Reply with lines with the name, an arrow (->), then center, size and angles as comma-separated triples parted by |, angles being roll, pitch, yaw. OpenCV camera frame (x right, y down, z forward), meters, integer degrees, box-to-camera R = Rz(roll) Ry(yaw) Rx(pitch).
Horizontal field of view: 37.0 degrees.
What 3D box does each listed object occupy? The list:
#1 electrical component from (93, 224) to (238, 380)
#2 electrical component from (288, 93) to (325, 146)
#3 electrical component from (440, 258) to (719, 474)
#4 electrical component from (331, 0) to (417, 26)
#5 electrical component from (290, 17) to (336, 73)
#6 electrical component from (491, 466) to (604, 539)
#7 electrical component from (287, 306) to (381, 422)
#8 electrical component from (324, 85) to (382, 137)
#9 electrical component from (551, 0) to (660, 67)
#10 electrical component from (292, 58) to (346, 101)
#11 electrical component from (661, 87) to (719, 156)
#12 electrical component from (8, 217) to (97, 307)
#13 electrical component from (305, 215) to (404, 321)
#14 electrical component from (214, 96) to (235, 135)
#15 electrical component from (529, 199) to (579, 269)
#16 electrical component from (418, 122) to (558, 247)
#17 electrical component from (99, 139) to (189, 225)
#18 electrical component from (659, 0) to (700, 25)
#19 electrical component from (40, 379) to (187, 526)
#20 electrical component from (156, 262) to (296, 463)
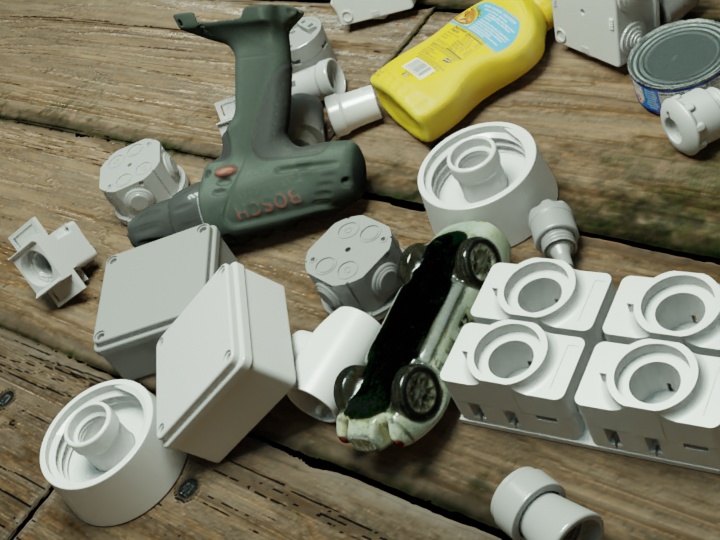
electrical component -> -0.164, 0.027, 0.920 | 0.109, 0.056, 0.108 | -18, 43, 14
electrical component -> -0.055, -0.126, 1.016 | 0.043, 0.043, 0.081 | -18, 43, 14
electrical component -> 0.158, 0.056, 0.703 | 0.186, 0.060, 0.105 | 7, 53, 34
electrical component -> 0.010, -0.309, 1.118 | 0.100, 0.099, 0.048 | -9, 33, 23
electrical component -> -0.056, -0.226, 1.112 | 0.055, 0.047, 0.055 | -16, 43, 16
electrical component -> 0.112, 0.150, 0.648 | 0.045, 0.045, 0.055 | -41, 42, -12
electrical component -> -0.031, 0.067, 0.812 | 0.079, 0.044, 0.077 | 11, 56, 37
electrical component -> -0.006, -0.152, 1.017 | 0.046, 0.040, 0.040 | -18, 43, 6
electrical component -> 0.209, -0.231, 0.927 | 0.048, 0.099, 0.100 | -30, 40, -19
electrical component -> -0.043, -0.185, 1.072 | 0.046, 0.040, 0.040 | -13, 44, 28
electrical component -> 0.267, -0.120, 0.826 | 0.062, 0.048, 0.048 | -27, 41, -6
electrical component -> -0.288, -0.012, 1.018 | 0.042, 0.081, 0.064 | -31, 7, 33
electrical component -> 0.000, 0.000, 0.856 | 0.080, 0.051, 0.080 | -16, 43, 16
electrical component -> -0.102, -0.130, 1.026 | 0.042, 0.081, 0.063 | -16, 15, 15
electrical component -> 0.148, -0.023, 0.805 | 0.035, 0.035, 0.061 | -19, 45, 12
electrical component -> 0.098, -0.072, 0.862 | 0.108, 0.060, 0.108 | -16, 43, 16
electrical component -> -0.215, -0.086, 1.064 | 0.080, 0.051, 0.080 | -16, 43, 16
electrical component -> 0.253, -0.268, 0.970 | 0.074, 0.052, 0.138 | -40, 42, -10
electrical component -> -0.194, 0.134, 0.829 | 0.108, 0.060, 0.108 | -16, 44, 16
electrical component -> -0.104, 0.070, 0.813 | 0.108, 0.056, 0.108 | -47, 34, 28
